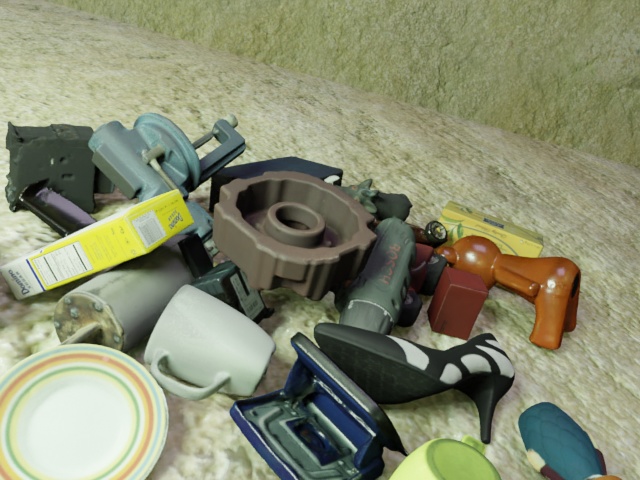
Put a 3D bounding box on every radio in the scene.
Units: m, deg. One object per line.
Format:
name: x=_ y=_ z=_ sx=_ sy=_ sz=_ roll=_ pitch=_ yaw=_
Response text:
radio: x=-0.066 y=-0.087 z=0.915 sx=0.131 sy=0.073 sz=0.229 roll=19 pitch=24 yaw=28

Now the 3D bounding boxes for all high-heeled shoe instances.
high-heeled shoe: x=0.109 y=0.108 z=0.561 sx=0.248 sy=0.086 sz=0.145 roll=35 pitch=41 yaw=-17

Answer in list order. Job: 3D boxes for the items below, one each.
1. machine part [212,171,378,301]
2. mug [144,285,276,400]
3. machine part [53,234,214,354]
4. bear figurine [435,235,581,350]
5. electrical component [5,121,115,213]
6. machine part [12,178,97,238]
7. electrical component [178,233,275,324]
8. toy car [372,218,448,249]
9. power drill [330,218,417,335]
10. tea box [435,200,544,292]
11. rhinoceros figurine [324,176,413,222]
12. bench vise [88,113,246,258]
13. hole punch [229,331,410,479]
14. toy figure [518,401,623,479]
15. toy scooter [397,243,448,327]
machine part: x=-0.028 y=-0.011 z=0.589 sx=0.179 sy=0.056 sz=0.179 roll=11 pitch=35 yaw=-8
mug: x=-0.099 y=0.104 z=0.497 sx=0.107 sy=0.080 sz=0.109 roll=24 pitch=23 yaw=-1
machine part: x=-0.183 y=0.054 z=0.553 sx=0.079 sy=0.079 sz=0.243 roll=21 pitch=25 yaw=10
bear figurine: x=0.276 y=0.066 z=0.802 sx=0.196 sy=0.131 sz=0.120 roll=10 pitch=16 yaw=34
electrical component: x=-0.349 y=-0.096 z=0.727 sx=0.134 sy=0.114 sz=0.058 roll=-5 pitch=33 yaw=-35
machine part: x=-0.315 y=-0.022 z=0.665 sx=0.139 sy=0.039 sz=0.084 roll=37 pitch=31 yaw=9
electrical component: x=-0.102 y=0.046 z=0.575 sx=0.048 sy=0.119 sz=0.075 roll=-16 pitch=9 yaw=25
toy car: x=0.108 y=-0.009 z=0.850 sx=0.202 sy=0.089 sz=0.053 roll=3 pitch=66 yaw=-23
power drill: x=0.003 y=0.046 z=0.645 sx=0.208 sy=0.085 sz=0.232 roll=16 pitch=50 yaw=27
tea box: x=0.277 y=0.010 z=0.910 sx=0.170 sy=0.098 sz=0.068 roll=21 pitch=24 yaw=14
rhinoceros figurine: x=0.068 y=-0.052 z=0.880 sx=0.190 sy=0.073 sz=0.112 roll=7 pitch=-18 yaw=-35
bench vise: x=-0.176 y=-0.094 z=0.729 sx=0.224 sy=0.128 sz=0.240 roll=40 pitch=51 yaw=4
hole punch: x=0.001 y=0.155 z=0.450 sx=0.142 sy=0.092 sz=0.115 roll=34 pitch=-14 yaw=33
toy figure: x=0.241 y=0.218 z=0.488 sx=0.057 sy=0.064 sz=0.155 roll=46 pitch=11 yaw=-35
toy scooter: x=0.095 y=0.046 z=0.752 sx=0.135 sy=0.075 sz=0.184 roll=24 pitch=30 yaw=20
